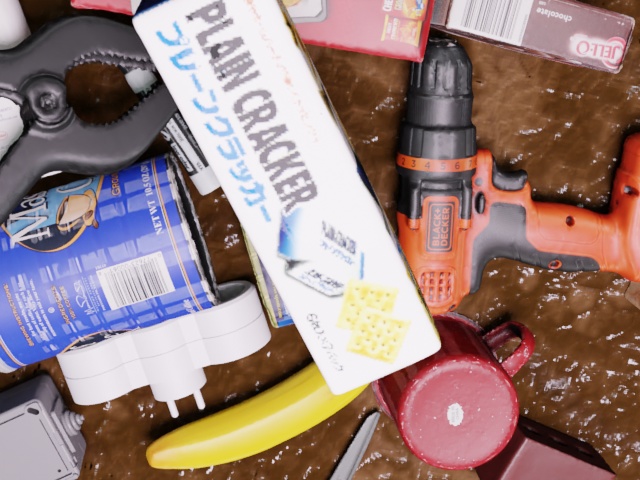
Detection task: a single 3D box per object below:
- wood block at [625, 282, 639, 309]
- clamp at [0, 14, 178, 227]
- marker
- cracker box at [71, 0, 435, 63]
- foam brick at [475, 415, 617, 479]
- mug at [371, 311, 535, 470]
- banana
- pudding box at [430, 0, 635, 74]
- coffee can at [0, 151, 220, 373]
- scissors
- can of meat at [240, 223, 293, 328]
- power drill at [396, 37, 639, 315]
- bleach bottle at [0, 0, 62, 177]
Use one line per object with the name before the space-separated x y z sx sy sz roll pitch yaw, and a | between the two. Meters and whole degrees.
wood block | 0.286 0.044 0.667 0.090 0.206 0.091 22 101 -11
clamp | -0.168 -0.084 0.611 0.209 0.036 0.164 -28 101 -23
marker | -0.102 -0.083 0.691 0.020 0.020 0.121 -32 105 2
cracker box | -0.030 -0.206 0.641 0.213 0.072 0.164 8 103 -7
foam brick | 0.159 0.165 0.764 0.078 0.053 0.051 24 101 -13
mug | 0.096 0.097 0.725 0.117 0.081 0.093 -34 105 3
banana | -0.025 0.107 0.730 0.198 0.037 0.069 -34 132 9
pudding box | 0.125 -0.136 0.665 0.113 0.090 0.039 15 100 -9
coffee can | -0.144 0.013 0.667 0.140 0.103 0.103 -17 105 -2
scissors | -0.024 0.210 0.775 0.096 0.016 0.202 10 102 -9
can of meat | -0.005 0.001 0.703 0.084 0.057 0.102 -15 105 -1
power drill | 0.143 -0.040 0.710 0.187 0.057 0.184 1 107 -4
bleach bottle | -0.227 -0.154 0.638 0.102 0.068 0.251 -14 102 -7
